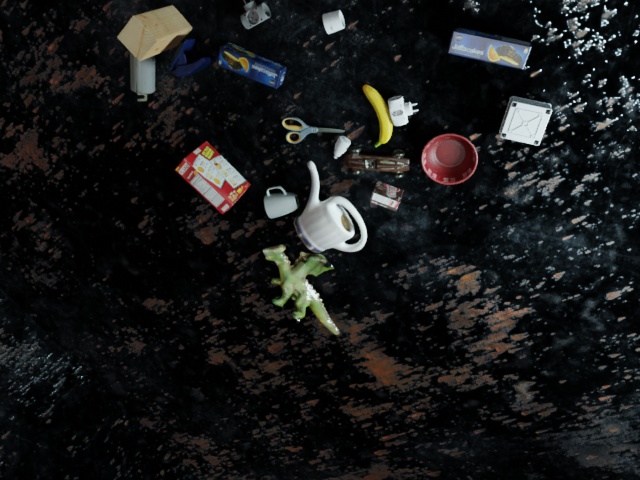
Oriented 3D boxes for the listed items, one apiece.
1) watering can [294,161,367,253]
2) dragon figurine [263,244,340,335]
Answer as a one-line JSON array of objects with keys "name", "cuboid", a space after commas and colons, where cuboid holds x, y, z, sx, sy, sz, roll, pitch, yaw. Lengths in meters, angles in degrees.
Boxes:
[{"name": "watering can", "cuboid": [0.005, -0.086, 1.703, 0.222, 0.106, 0.344, -29, 108, 30]}, {"name": "dragon figurine", "cuboid": [-0.043, 0.159, 1.873, 0.409, 0.124, 0.239, 33, 116, -4]}]
